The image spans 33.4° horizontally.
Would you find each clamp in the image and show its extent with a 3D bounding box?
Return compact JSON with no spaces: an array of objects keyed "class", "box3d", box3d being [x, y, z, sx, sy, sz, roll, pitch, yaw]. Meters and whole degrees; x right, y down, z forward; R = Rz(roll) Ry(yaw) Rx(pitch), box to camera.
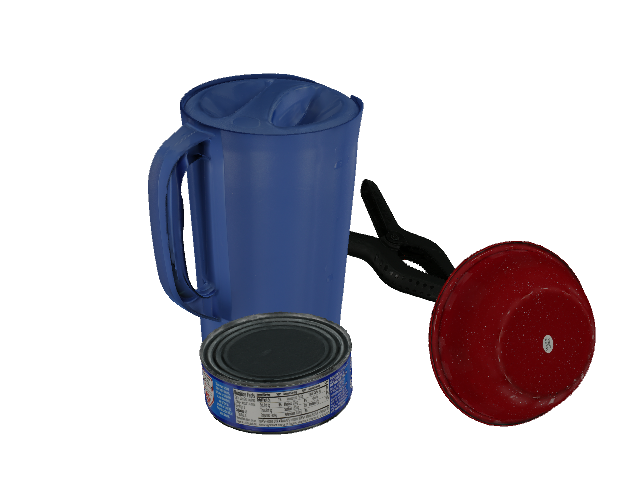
[{"class":"clamp","box3d":[0.071,0.010,1.242,0.164,0.036,0.210,-23,53,-40]}]

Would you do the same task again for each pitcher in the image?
[{"class":"pitcher","box3d":[-0.046,0.004,0.818,0.149,0.243,0.145,1,26,-1]}]

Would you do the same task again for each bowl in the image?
[{"class":"bowl","box3d":[0.174,0.082,0.896,0.161,0.162,0.055,0,4,-22]}]

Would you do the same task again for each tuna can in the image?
[{"class":"tuna can","box3d":[-0.024,0.074,0.604,0.086,0.034,0.086,-3,22,1]}]
